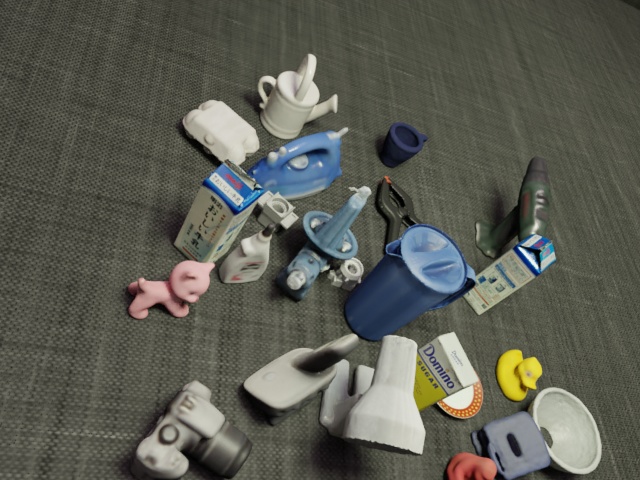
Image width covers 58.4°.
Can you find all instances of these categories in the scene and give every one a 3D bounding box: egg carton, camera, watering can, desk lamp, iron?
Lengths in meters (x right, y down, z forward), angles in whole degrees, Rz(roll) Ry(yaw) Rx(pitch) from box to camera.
[{"bbox_3d":[-0.202,-0.216,1.171,0.150,0.069,0.107,40,48,1],"label":"egg carton"},{"bbox_3d":[-0.171,0.289,0.813,0.137,0.100,0.143,36,48,-3],"label":"camera"},{"bbox_3d":[-0.045,-0.319,1.249,0.173,0.193,0.101,0,59,-30],"label":"watering can"},{"bbox_3d":[0.083,0.253,0.908,0.118,0.213,0.203,20,51,-16],"label":"desk lamp"},{"bbox_3d":[-0.053,-0.162,1.170,0.259,0.141,0.118,-23,72,-39],"label":"iron"}]

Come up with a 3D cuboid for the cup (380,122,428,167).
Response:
[{"bbox_3d":[0.198,-0.224,1.389,0.118,0.094,0.091,-10,64,-35],"label":"cup"}]

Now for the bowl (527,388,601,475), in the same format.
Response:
[{"bbox_3d":[0.465,0.383,1.131,0.168,0.074,0.167,15,52,-20],"label":"bowl"}]

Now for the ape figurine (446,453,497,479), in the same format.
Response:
[{"bbox_3d":[0.267,0.404,0.991,0.078,0.092,0.076,21,50,-16],"label":"ape figurine"}]

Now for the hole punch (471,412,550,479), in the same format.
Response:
[{"bbox_3d":[0.351,0.384,1.054,0.101,0.091,0.108,-4,61,-32],"label":"hole punch"}]

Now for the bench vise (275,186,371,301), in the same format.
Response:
[{"bbox_3d":[0.020,0.009,1.039,0.122,0.219,0.207,24,49,-13],"label":"bench vise"}]

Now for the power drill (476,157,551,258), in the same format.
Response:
[{"bbox_3d":[0.459,-0.060,1.348,0.076,0.208,0.229,22,50,-15],"label":"power drill"}]

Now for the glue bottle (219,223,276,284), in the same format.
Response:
[{"bbox_3d":[-0.114,0.020,0.986,0.078,0.173,0.037,-7,62,-33],"label":"glue bottle"}]

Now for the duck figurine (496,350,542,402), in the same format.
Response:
[{"bbox_3d":[0.416,0.269,1.175,0.078,0.086,0.104,19,51,-17],"label":"duck figurine"}]

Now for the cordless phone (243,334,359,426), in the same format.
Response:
[{"bbox_3d":[-0.026,0.204,0.899,0.148,0.184,0.094,-29,75,-40],"label":"cordless phone"}]

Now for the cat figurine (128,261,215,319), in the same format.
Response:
[{"bbox_3d":[-0.234,0.072,0.918,0.128,0.117,0.067,-1,59,-30],"label":"cat figurine"}]
